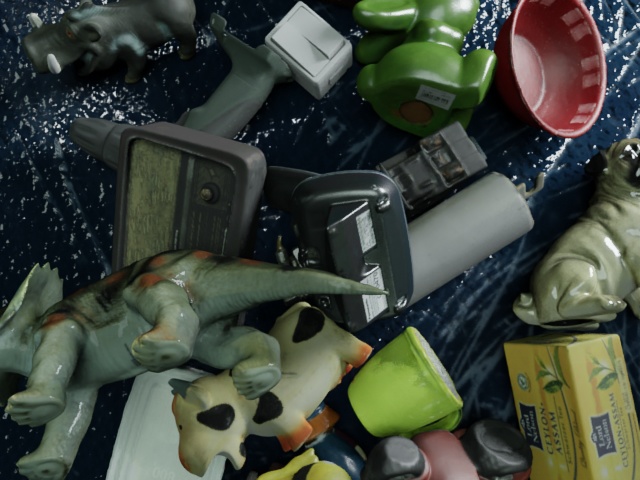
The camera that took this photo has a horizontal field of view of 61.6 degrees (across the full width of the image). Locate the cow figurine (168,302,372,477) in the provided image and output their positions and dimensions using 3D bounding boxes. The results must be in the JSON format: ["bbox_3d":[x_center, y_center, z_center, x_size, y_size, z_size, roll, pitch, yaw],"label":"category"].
[{"bbox_3d":[-0.057,0.141,0.518,0.127,0.085,0.195,41,67,8],"label":"cow figurine"}]

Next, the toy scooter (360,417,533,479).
[{"bbox_3d":[0.119,0.247,0.539,0.184,0.075,0.135,2,120,-19],"label":"toy scooter"}]

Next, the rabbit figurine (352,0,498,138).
[{"bbox_3d":[0.114,-0.208,0.594,0.159,0.121,0.170,15,67,11],"label":"rabbit figurine"}]

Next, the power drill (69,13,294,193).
[{"bbox_3d":[-0.143,-0.144,0.606,0.232,0.086,0.207,32,84,5],"label":"power drill"}]

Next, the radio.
[{"bbox_3d":[-0.136,0.004,0.555,0.131,0.073,0.229,13,110,5],"label":"radio"}]

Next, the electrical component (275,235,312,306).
[{"bbox_3d":[-0.003,0.023,0.597,0.102,0.045,0.078,-18,82,2],"label":"electrical component"}]

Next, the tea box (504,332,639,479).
[{"bbox_3d":[0.252,0.180,0.531,0.068,0.098,0.169,-8,82,-19],"label":"tea box"}]

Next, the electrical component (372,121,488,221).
[{"bbox_3d":[0.103,-0.062,0.554,0.134,0.115,0.058,-29,85,-19],"label":"electrical component"}]

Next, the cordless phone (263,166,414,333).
[{"bbox_3d":[-0.001,-0.001,0.532,0.089,0.184,0.146,-28,119,-28],"label":"cordless phone"}]

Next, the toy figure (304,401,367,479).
[{"bbox_3d":[0.001,0.217,0.572,0.058,0.064,0.154,-40,75,38],"label":"toy figure"}]

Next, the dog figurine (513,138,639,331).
[{"bbox_3d":[0.283,-0.008,0.564,0.172,0.121,0.190,-3,70,0],"label":"dog figurine"}]

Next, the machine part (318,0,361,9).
[{"bbox_3d":[0.044,-0.378,0.612,0.201,0.087,0.201,18,85,6],"label":"machine part"}]

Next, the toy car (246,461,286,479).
[{"bbox_3d":[-0.062,0.342,0.568,0.089,0.053,0.202,17,87,8],"label":"toy car"}]

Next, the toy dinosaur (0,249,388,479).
[{"bbox_3d":[-0.158,0.068,0.469,0.405,0.131,0.192,-17,42,-5],"label":"toy dinosaur"}]

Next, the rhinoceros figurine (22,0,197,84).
[{"bbox_3d":[-0.230,-0.231,0.605,0.190,0.112,0.073,-21,86,-6],"label":"rhinoceros figurine"}]

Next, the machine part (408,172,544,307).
[{"bbox_3d":[0.134,0.002,0.574,0.243,0.079,0.079,-32,83,-1],"label":"machine part"}]

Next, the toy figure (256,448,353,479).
[{"bbox_3d":[-0.048,0.268,0.500,0.180,0.089,0.082,-19,99,1],"label":"toy figure"}]
